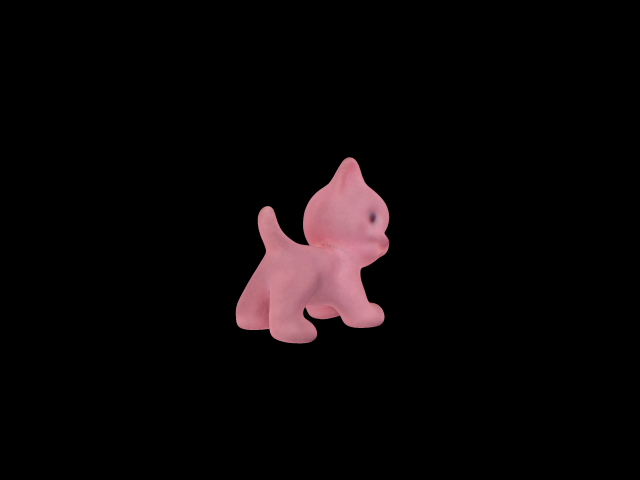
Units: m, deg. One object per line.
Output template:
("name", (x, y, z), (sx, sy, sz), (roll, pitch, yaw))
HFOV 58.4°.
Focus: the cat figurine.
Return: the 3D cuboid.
("cat figurine", (0.004, 0.001, 0.400), (0.067, 0.118, 0.128), (4, 6, 44))
